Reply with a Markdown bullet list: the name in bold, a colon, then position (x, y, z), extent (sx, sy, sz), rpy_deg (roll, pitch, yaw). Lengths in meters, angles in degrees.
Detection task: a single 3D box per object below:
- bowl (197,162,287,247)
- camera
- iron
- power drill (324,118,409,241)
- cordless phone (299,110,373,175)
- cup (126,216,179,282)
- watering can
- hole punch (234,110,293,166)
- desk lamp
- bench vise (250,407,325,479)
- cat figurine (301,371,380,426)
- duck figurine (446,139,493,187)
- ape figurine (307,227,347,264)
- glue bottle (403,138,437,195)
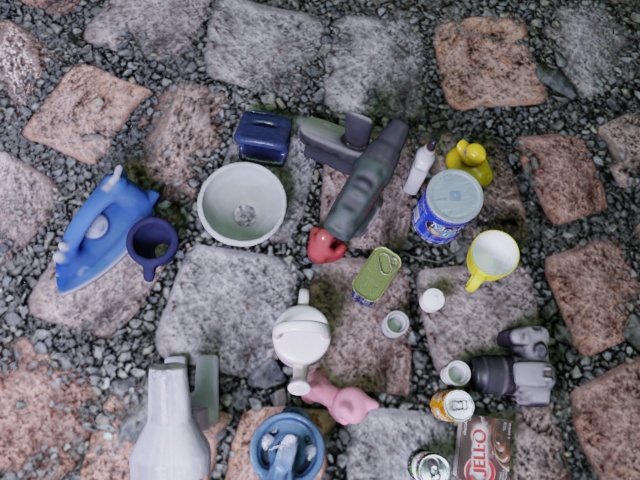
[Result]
- **bowl**: position (-0.145, -0.060, 1.094), extent (0.167, 0.075, 0.167), rpy_deg (1, 74, -3)
- **camera**: position (0.340, 0.224, 1.022), extent (0.137, 0.101, 0.143), rpy_deg (2, 74, -2)
- **iron**: position (-0.410, -0.019, 1.034), extent (0.118, 0.141, 0.258), rpy_deg (30, 75, 6)
- **power drill**: position (0.081, -0.091, 1.045), extent (0.075, 0.208, 0.230), rpy_deg (29, 75, 6)
- **cordless phone**: position (0.035, -0.212, 1.090), extent (0.147, 0.185, 0.094), rpy_deg (19, 74, 3)
- **cup**: position (-0.299, 0.026, 1.051), extent (0.091, 0.095, 0.118), rpy_deg (1, 74, -2)
- **watering can**: position (-0.029, 0.169, 0.971), extent (0.101, 0.194, 0.173), rpy_deg (-18, 75, -8)
- **hole punch**: position (-0.112, -0.211, 1.131), extent (0.108, 0.091, 0.101), rpy_deg (9, 73, 0)
- **desk lamp**: position (-0.229, 0.280, 0.918), extent (0.118, 0.213, 0.203), rpy_deg (-2, 74, -3)
- **bench vise**: position (-0.049, 0.370, 0.898), extent (0.121, 0.220, 0.207), rpy_deg (-3, 74, -3)
- **cat figurine**: position (0.032, 0.274, 0.983), extent (0.127, 0.118, 0.067), rpy_deg (27, 74, 5)
- **duck figurine**: position (0.305, -0.157, 1.139), extent (0.077, 0.086, 0.104), rpy_deg (-41, 80, -13)
- **ape figurine**: position (0.010, 0.004, 1.074), extent (0.076, 0.092, 0.077), rpy_deg (-34, 78, -11)
- **glue bottle**: position (0.196, -0.149, 1.086), extent (0.037, 0.173, 0.078), rpy_deg (20, 74, 4)
